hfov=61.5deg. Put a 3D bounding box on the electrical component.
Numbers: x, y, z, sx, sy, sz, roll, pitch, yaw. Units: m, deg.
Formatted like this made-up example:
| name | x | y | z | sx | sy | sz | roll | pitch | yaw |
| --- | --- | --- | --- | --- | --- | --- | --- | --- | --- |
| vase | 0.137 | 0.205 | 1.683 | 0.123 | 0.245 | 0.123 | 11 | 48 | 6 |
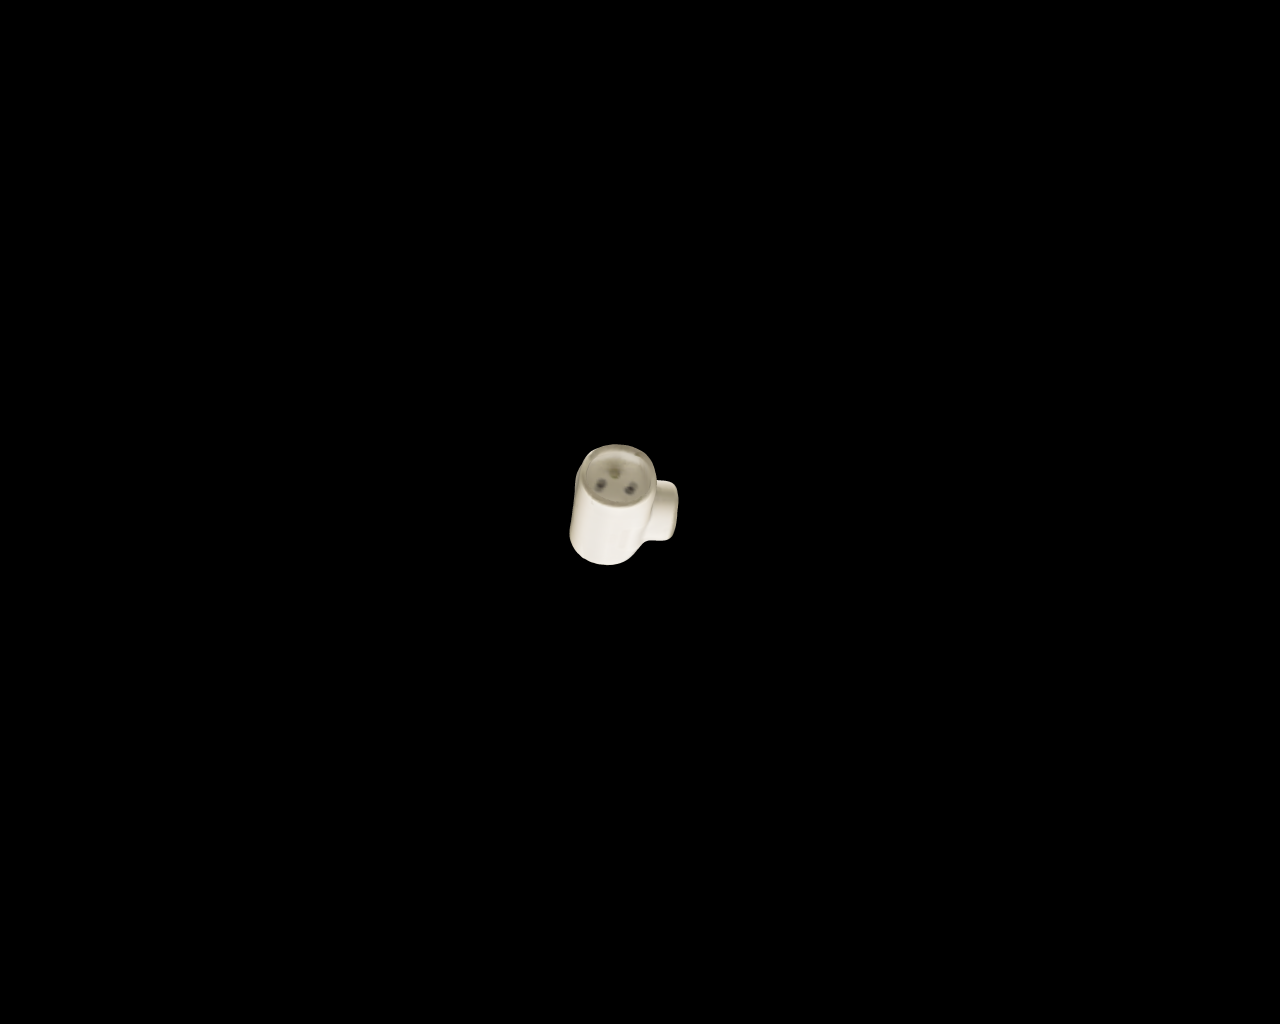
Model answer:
| name | x | y | z | sx | sy | sz | roll | pitch | yaw |
| --- | --- | --- | --- | --- | --- | --- | --- | --- | --- |
| electrical component | 0.001 | -0.003 | 0.650 | 0.079 | 0.043 | 0.077 | 4 | -29 | -6 |
